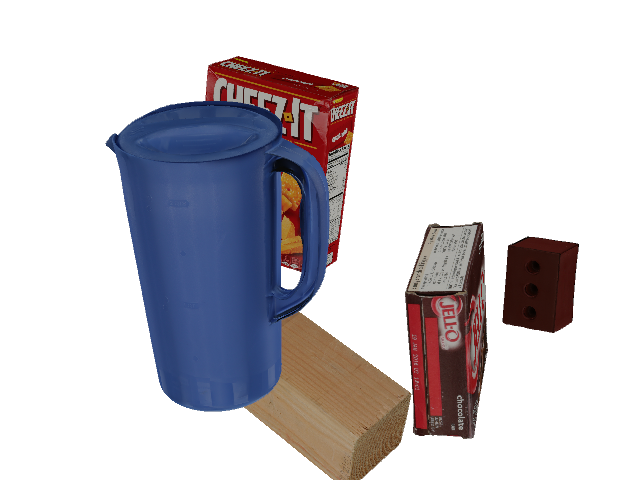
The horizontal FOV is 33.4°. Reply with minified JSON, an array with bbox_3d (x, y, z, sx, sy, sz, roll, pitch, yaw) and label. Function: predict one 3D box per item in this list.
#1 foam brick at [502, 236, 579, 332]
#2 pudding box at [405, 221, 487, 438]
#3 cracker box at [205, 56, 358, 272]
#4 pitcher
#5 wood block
[{"bbox_3d":[0.205,0.040,0.993,0.053,0.078,0.051,9,16,31],"label":"foam brick"},{"bbox_3d":[0.076,0.049,0.626,0.039,0.090,0.113,0,21,11],"label":"pudding box"},{"bbox_3d":[-0.054,-0.085,1.215,0.164,0.214,0.072,18,26,24],"label":"cracker box"},{"bbox_3d":[-0.081,0.017,0.876,0.144,0.243,0.149,-13,29,-20],"label":"pitcher"},{"bbox_3d":[-0.015,0.154,1.130,0.206,0.090,0.090,35,49,27],"label":"wood block"}]
